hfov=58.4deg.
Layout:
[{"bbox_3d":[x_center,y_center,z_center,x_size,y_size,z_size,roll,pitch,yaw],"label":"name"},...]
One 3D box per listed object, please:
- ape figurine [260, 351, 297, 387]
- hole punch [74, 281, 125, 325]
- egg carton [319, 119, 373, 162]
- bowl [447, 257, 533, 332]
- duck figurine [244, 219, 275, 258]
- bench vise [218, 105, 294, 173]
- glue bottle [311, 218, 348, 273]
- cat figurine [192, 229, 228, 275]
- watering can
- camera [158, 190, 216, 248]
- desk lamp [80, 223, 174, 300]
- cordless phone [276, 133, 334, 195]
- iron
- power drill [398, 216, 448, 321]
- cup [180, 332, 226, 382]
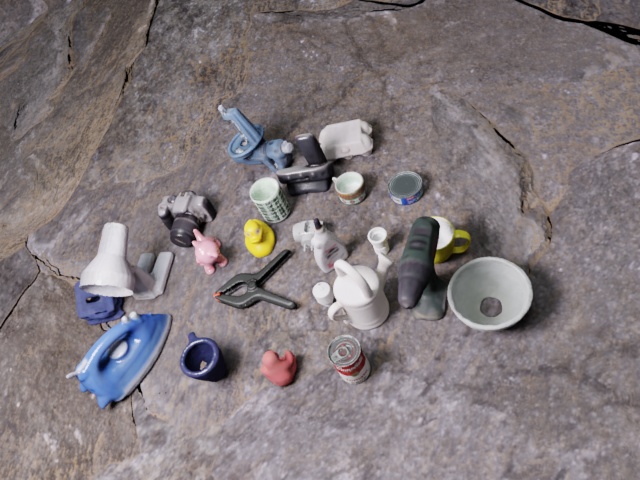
[{"bbox_3d":[-0.093,0.265,1.215,0.077,0.092,0.076,-16,53,8],"label":"ape figurine"},{"bbox_3d":[-0.562,0.152,1.455,0.108,0.091,0.101,-14,53,9],"label":"hole punch"},{"bbox_3d":[0.070,-0.266,1.548,0.150,0.070,0.107,-9,54,13],"label":"egg carton"},{"bbox_3d":[0.348,0.123,1.175,0.167,0.075,0.167,-9,54,13],"label":"bowl"},{"bbox_3d":[-0.161,-0.018,1.441,0.077,0.086,0.104,-19,52,6],"label":"duck figurine"},{"bbox_3d":[-0.173,-0.285,1.548,0.207,0.220,0.121,-5,55,16],"label":"bench vise"},{"bbox_3d":[0.012,0.005,1.310,0.078,0.173,0.037,-42,53,-12],"label":"glue bottle"},{"bbox_3d":[-0.286,0.023,1.435,0.067,0.118,0.127,-31,52,-4],"label":"cat figurine"},{"bbox_3d":[0.084,0.097,1.207,0.100,0.194,0.173,17,63,28],"label":"watering can"},{"bbox_3d":[-0.371,-0.056,1.530,0.143,0.101,0.137,-1,56,18],"label":"camera"},{"bbox_3d":[-0.477,0.068,1.407,0.117,0.214,0.203,-4,55,17],"label":"desk lamp"},{"bbox_3d":[-0.051,-0.207,1.474,0.147,0.185,0.094,-9,54,13],"label":"cordless phone"},{"bbox_3d":[-0.460,0.247,1.321,0.118,0.142,0.259,23,66,31],"label":"iron"},{"bbox_3d":[0.209,0.078,1.169,0.075,0.209,0.230,2,57,20],"label":"power drill"},{"bbox_3d":[-0.253,0.265,1.267,0.092,0.095,0.117,-32,52,-4],"label":"cup"}]
